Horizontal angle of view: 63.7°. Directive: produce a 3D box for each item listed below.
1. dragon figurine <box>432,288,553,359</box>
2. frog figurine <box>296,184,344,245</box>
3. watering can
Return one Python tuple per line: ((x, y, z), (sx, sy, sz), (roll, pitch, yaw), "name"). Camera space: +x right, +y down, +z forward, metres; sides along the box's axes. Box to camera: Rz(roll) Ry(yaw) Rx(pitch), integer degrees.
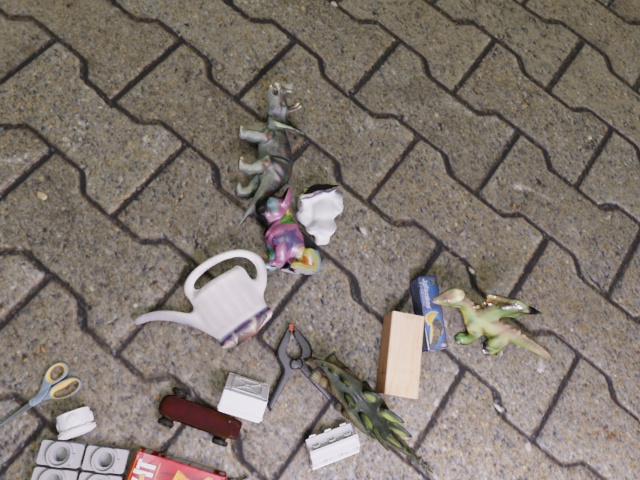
((0.480, 0.217, 1.350), (0.410, 0.238, 0.124), (19, 67, -2), "dragon figurine")
((0.004, -0.073, 1.442), (0.138, 0.124, 0.157), (-22, 114, -25), "frog figurine")
((-0.271, 0.175, 1.298), (0.349, 0.103, 0.225), (-35, 82, -8), "watering can")
